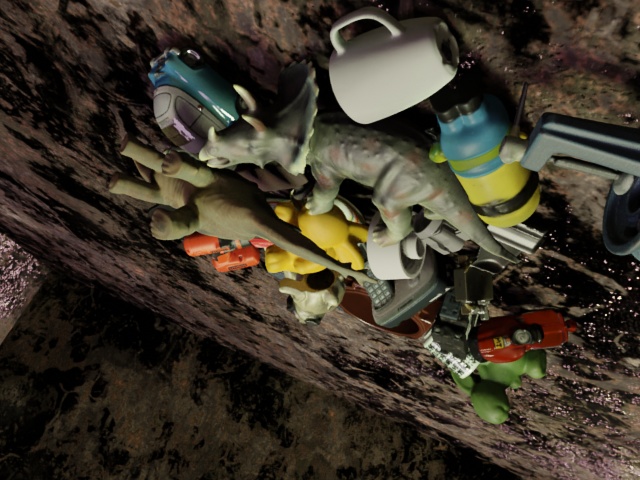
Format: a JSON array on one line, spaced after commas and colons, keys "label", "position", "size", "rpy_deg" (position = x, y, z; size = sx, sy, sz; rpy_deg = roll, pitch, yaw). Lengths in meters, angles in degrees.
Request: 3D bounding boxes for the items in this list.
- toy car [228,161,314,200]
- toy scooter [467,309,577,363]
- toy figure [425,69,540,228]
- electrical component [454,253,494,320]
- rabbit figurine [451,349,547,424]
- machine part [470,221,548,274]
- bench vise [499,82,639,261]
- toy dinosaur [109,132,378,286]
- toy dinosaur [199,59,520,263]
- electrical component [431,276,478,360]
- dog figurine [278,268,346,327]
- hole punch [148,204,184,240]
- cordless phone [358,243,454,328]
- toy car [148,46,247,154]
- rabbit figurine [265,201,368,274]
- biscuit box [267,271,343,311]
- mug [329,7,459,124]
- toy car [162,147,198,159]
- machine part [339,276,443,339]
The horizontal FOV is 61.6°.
[{"label": "toy car", "position": [-0.082, -0.104, 0.838], "size": [0.089, 0.053, 0.202], "rpy_deg": [49, 153, -25]}, {"label": "toy scooter", "position": [0.339, 0.155, 0.885], "size": [0.184, 0.075, 0.135], "rpy_deg": [-2, 167, -44]}, {"label": "toy figure", "position": [0.169, -0.086, 0.557], "size": [0.082, 0.089, 0.180], "rpy_deg": [11, 157, 44]}, {"label": "electrical component", "position": [0.240, 0.072, 0.831], "size": [0.078, 0.102, 0.045], "rpy_deg": [8, 170, -28]}, {"label": "rabbit figurine", "position": [0.336, 0.269, 1.056], "size": [0.121, 0.170, 0.159], "rpy_deg": [39, 154, -27]}, {"label": "machine part", "position": [0.254, 0.006, 0.740], "size": [0.084, 0.039, 0.138], "rpy_deg": [18, 156, 5]}, {"label": "bench vise", "position": [0.279, -0.064, 0.449], "size": [0.241, 0.129, 0.223], "rpy_deg": [16, 157, 7]}, {"label": "toy dinosaur", "position": [-0.131, -0.050, 0.718], "size": [0.198, 0.105, 0.472], "rpy_deg": [9, -161, -48]}, {"label": "toy dinosaur", "position": [0.071, -0.090, 0.634], "size": [0.405, 0.131, 0.192], "rpy_deg": [17, 157, 6]}, {"label": "electrical component", "position": [0.238, 0.131, 0.930], "size": [0.058, 0.115, 0.134], "rpy_deg": [11, 154, 24]}, {"label": "dog figurine", "position": [-0.005, 0.111, 0.979], "size": [0.121, 0.172, 0.190], "rpy_deg": [-17, 131, -5]}, {"label": "hole punch", "position": [-0.266, -0.075, 1.083], "size": [0.116, 0.092, 0.142], "rpy_deg": [-21, 133, 24]}, {"label": "cordless phone", "position": [0.120, 0.037, 0.893], "size": [0.146, 0.088, 0.184], "rpy_deg": [-44, 68, 33]}, {"label": "toy car", "position": [-0.162, -0.170, 0.713], "size": [0.109, 0.103, 0.161], "rpy_deg": [-3, 146, 48]}, {"label": "rabbit figurine", "position": [-0.002, -0.003, 0.831], "size": [0.162, 0.122, 0.173], "rpy_deg": [22, 156, -4]}, {"label": "biscuit box", "position": [-0.012, 0.086, 1.173], "size": [0.203, 0.059, 0.063], "rpy_deg": [28, 157, -3]}, {"label": "mug", "position": [0.068, -0.172, 0.503], "size": [0.107, 0.081, 0.109], "rpy_deg": [-10, 135, 38]}, {"label": "toy car", "position": [-0.189, -0.104, 0.953], "size": [0.202, 0.056, 0.073], "rpy_deg": [29, 165, -6]}, {"label": "machine part", "position": [0.126, 0.109, 1.043], "size": [0.202, 0.087, 0.201], "rpy_deg": [25, 158, 7]}]
